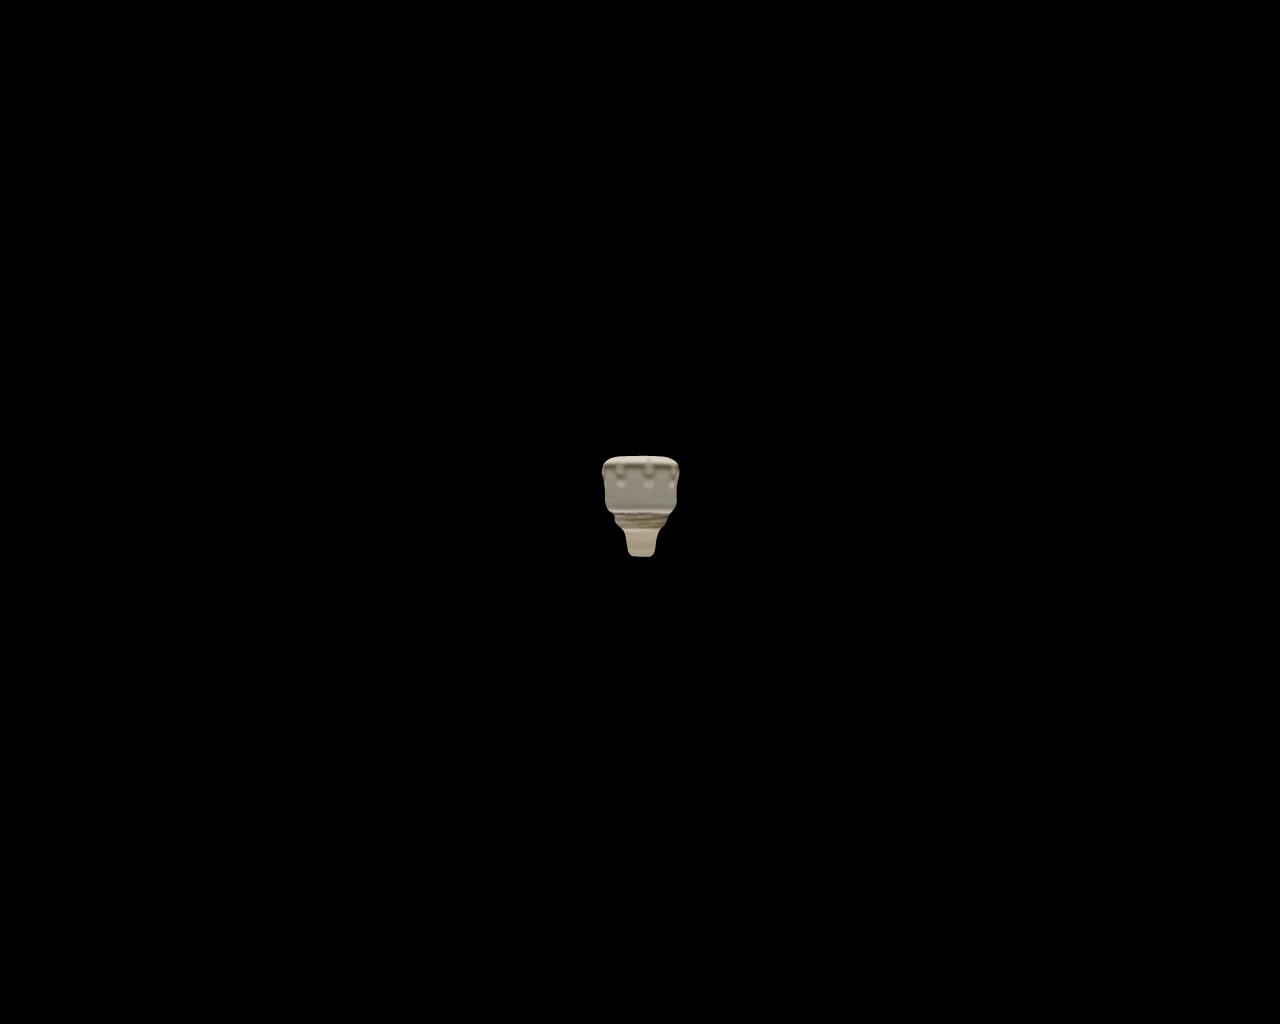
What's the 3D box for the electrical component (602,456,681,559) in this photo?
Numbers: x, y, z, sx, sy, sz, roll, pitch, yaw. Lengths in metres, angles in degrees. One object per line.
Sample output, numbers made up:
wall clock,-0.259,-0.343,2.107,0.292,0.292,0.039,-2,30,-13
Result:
electrical component,0.001,-0.003,0.650,0.048,0.062,0.048,0,0,0
